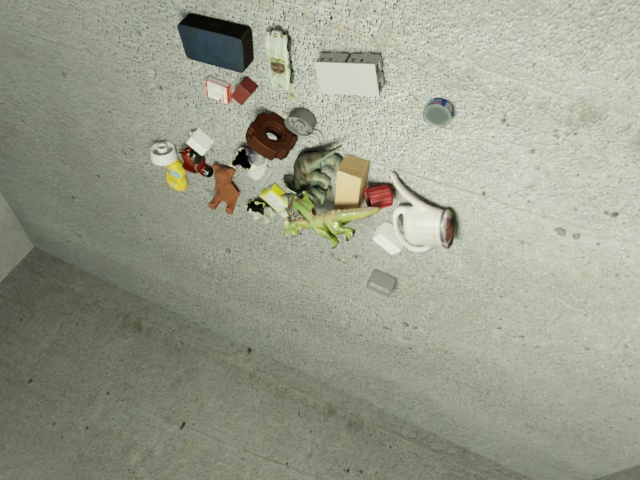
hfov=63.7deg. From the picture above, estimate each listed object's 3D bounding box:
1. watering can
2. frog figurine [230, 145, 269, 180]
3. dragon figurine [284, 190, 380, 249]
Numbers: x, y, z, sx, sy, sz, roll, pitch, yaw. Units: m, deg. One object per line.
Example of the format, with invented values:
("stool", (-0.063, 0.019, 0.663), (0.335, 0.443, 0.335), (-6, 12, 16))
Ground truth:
("watering can", (0.357, -0.083, 1.808), (0.224, 0.106, 0.340), (6, 131, 28))
("frog figurine", (-0.252, -0.297, 1.984), (0.137, 0.124, 0.159), (-10, 168, 31))
("dragon figurine", (0.006, -0.093, 1.844), (0.241, 0.125, 0.404), (31, 142, -21))
